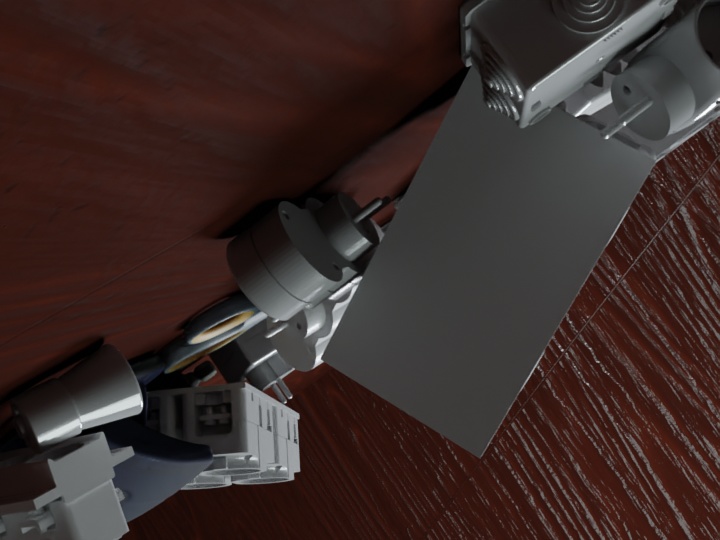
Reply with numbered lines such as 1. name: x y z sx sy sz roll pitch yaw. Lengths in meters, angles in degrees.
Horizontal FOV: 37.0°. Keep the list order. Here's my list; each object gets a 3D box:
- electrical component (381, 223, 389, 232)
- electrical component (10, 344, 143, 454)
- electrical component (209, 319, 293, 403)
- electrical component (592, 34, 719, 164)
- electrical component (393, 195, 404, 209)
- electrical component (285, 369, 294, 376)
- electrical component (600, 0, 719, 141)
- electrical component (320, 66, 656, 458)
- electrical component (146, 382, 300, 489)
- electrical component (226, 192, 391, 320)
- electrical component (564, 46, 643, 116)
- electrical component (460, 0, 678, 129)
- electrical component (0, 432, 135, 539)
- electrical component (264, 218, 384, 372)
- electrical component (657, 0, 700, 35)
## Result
1. electrical component: 0.034 -0.011 0.925 0.045 0.055 0.045 -34 174 -4
2. electrical component: -0.161 0.074 0.601 0.065 0.044 0.044 -26 171 -30
3. electrical component: -0.082 0.079 0.908 0.047 0.075 0.083 -32 174 -26
4. electrical component: 0.197 -0.122 0.768 0.062 0.089 0.150 -31 173 -31
5. electrical component: 0.076 -0.051 0.809 0.062 0.061 0.096 -31 173 -35
6. electrical component: -0.068 0.072 1.075 0.066 0.047 0.077 -36 174 17
7. electrical component: 0.146 -0.087 0.508 0.079 0.043 0.077 -36 177 -17
8. electrical component: 0.072 -0.007 0.599 0.186 0.105 0.060 -63 168 18
9. electrical component: -0.119 0.140 0.874 0.105 0.060 0.186 -6 164 8
10. electrical component: -0.014 -0.019 0.603 0.074 0.052 0.138 -36 175 17
11. electrical component: 0.125 -0.112 0.654 0.066 0.047 0.077 -31 172 -32
12. electrical component: 0.094 -0.112 0.482 0.100 0.048 0.100 -35 173 2
13. electrical component: -0.197 0.139 0.623 0.121 0.063 0.079 -15 -175 31
14. electrical component: -0.035 0.023 0.732 0.074 0.052 0.138 -31 159 -36
15. electrical component: 0.181 -0.156 0.545 0.096 0.061 0.061 -33 174 -14
